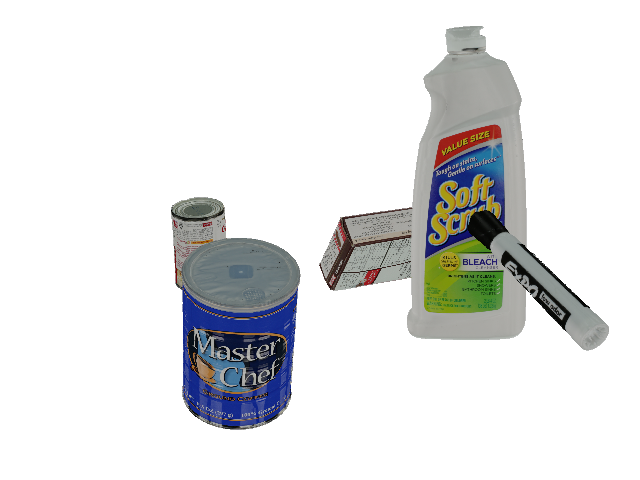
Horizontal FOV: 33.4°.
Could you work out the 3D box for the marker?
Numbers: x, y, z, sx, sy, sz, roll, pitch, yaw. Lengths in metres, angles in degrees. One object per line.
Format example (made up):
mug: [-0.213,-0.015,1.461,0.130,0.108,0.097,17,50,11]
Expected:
marker: [0.122,0.019,0.619,0.020,0.020,0.121,0,34,-31]

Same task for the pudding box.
pudding box: [0.064,0.007,1.090,0.113,0.039,0.090,-10,-31,-23]

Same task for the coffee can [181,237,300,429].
coffee can: [-0.073,0.083,0.957,0.103,0.140,0.103,3,34,-2]

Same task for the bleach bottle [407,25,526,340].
bleach bottle: [0.115,-0.046,0.872,0.103,0.251,0.068,-1,15,16]

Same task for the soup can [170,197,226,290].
soup can: [-0.150,0.005,1.329,0.068,0.102,0.068,-1,25,0]
